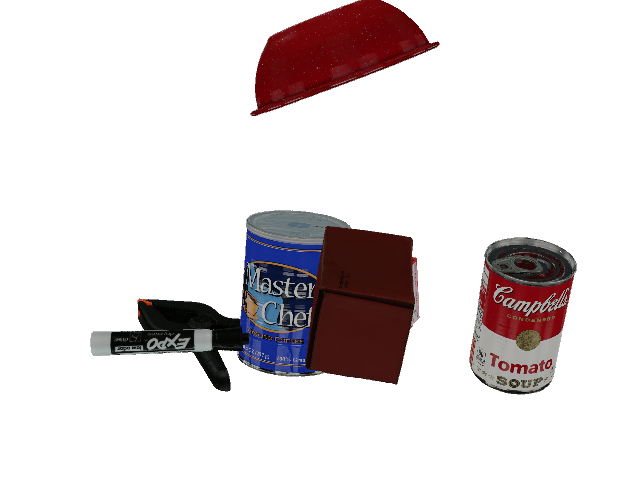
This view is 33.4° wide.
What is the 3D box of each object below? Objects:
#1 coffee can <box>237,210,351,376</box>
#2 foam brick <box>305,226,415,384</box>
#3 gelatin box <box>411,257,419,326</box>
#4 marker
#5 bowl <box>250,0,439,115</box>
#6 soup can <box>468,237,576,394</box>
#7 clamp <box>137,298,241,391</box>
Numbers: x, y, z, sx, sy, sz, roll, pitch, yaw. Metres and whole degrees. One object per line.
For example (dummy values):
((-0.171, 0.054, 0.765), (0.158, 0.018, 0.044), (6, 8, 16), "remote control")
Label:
((-0.027, 0.050, 1.056), (0.103, 0.140, 0.103), (5, 15, -1), "coffee can")
((0.022, 0.033, 0.592), (0.053, 0.051, 0.078), (9, 27, 0), "foam brick")
((0.084, 0.059, 1.331), (0.073, 0.089, 0.030), (11, 31, 29), "gelatin box")
((-0.115, 0.078, 0.822), (0.121, 0.020, 0.020), (-2, 0, -1), "marker")
((0.010, -0.153, 0.855), (0.162, 0.055, 0.162), (-21, 8, 3), "bowl")
((0.153, 0.058, 0.819), (0.068, 0.102, 0.068), (3, 29, -2), "soup can")
((-0.140, 0.113, 1.258), (0.210, 0.036, 0.164), (14, 24, 24), "clamp")
